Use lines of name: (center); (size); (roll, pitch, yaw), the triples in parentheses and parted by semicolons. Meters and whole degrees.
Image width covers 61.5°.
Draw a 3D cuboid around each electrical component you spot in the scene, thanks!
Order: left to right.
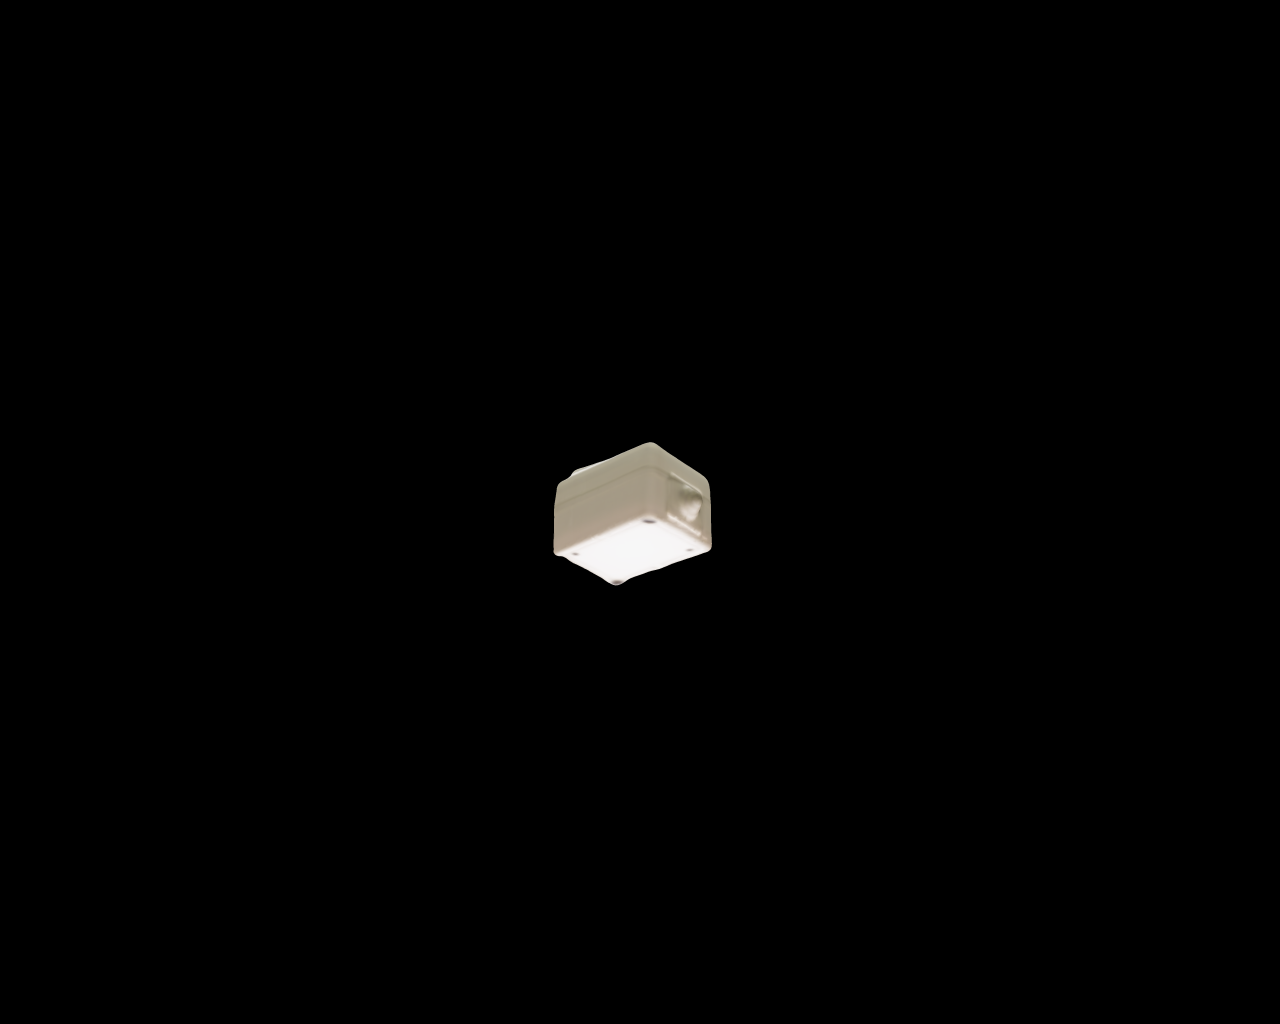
electrical component: (0.001, -0.003, 0.650); (0.096, 0.061, 0.061); (-22, -36, 34)
